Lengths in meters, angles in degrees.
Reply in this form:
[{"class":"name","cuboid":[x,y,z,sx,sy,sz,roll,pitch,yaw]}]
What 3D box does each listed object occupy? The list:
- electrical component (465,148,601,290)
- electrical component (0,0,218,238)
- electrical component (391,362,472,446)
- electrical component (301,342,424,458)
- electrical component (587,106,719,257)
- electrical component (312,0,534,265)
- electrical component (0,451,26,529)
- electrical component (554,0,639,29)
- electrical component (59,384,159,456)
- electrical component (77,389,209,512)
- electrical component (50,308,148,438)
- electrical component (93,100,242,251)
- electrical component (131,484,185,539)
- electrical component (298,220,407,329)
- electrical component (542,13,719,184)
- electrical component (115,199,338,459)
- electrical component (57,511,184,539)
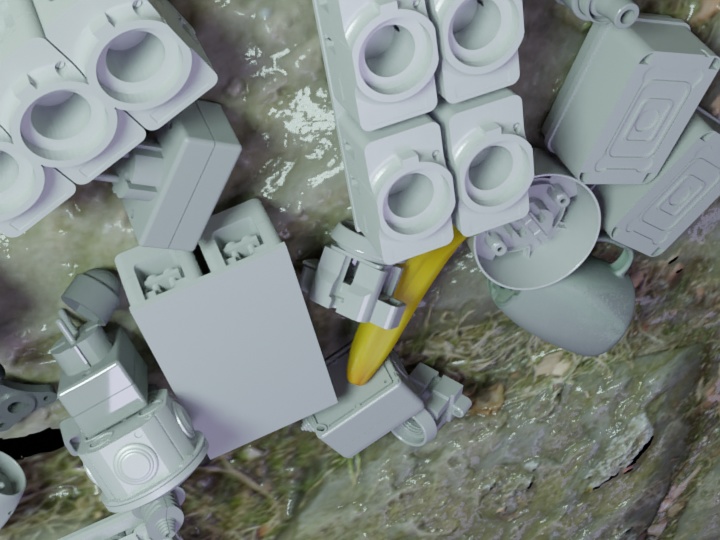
[{"class":"electrical component","cuboid":[0.123,-0.039,0.802,0.099,0.064,0.099,-17,139,-15]},{"class":"electrical component","cuboid":[-0.164,-0.095,0.573,0.150,0.061,0.089,-36,140,8]},{"class":"electrical component","cuboid":[0.054,0.118,0.924,0.055,0.066,0.048,-45,153,-37]},{"class":"electrical component","cuboid":[-0.004,0.107,0.883,0.096,0.061,0.061,-35,140,7]},{"class":"electrical component","cuboid":[0.234,-0.075,0.837,0.078,0.057,0.113,18,121,-42]},{"class":"electrical component","cuboid":[0.042,-0.104,0.656,0.105,0.060,0.186,-20,126,-12]},{"class":"electrical component","cuboid":[-0.299,0.167,0.784,0.077,0.043,0.079,-45,138,18]},{"class":"electrical component","cuboid":[0.152,-0.175,0.677,0.048,0.062,0.048,-17,139,-15]},{"class":"electrical component","cuboid":[-0.178,0.127,0.803,0.078,0.057,0.058,-22,140,-9]},{"class":"electrical component","cuboid":[-0.148,0.122,0.729,0.080,0.080,0.051,-29,105,-1]},{"class":"electrical component","cuboid":[-0.184,0.060,0.730,0.047,0.065,0.076,-29,111,-1]},{"class":"electrical component","cuboid":[-0.125,-0.059,0.645,0.076,0.047,0.083,6,129,-35]},{"class":"electrical component","cuboid":[-0.161,0.175,0.845,0.043,0.081,0.043,-17,139,-15]},{"class":"electrical component","cuboid":[0.000,0.000,0.767,0.058,0.078,0.057,-10,122,-67]},{"class":"electrical component","cuboid":[0.188,-0.121,0.760,0.078,0.057,0.113,-3,133,-29]},{"class":"electrical component","cuboid":[-0.091,0.044,0.764,0.105,0.060,0.186,-23,140,-8]},{"class":"electrical component","cuboid":[-0.212,0.249,0.907,0.121,0.063,0.078,-23,140,-8]}]
